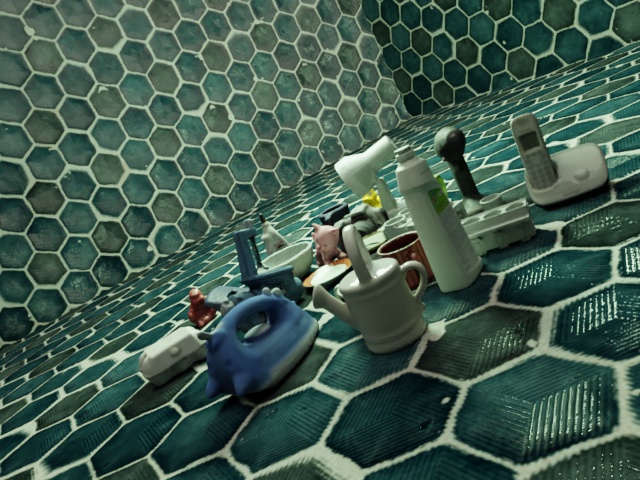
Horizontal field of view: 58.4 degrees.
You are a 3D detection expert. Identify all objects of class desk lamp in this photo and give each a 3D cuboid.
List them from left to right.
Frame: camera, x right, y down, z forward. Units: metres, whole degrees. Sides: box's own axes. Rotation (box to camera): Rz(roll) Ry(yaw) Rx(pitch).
[{"bbox_3d":[0.171,-0.167,1.597,0.203,0.214,0.118,-23,13,15],"label":"desk lamp"}]

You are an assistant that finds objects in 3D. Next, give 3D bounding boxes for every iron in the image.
[{"bbox_3d":[-0.103,0.158,0.993,0.118,0.141,0.259,-16,16,39],"label":"iron"}]

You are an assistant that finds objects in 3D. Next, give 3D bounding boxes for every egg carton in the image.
[{"bbox_3d":[-0.314,0.247,1.230,0.150,0.069,0.107,-32,14,-23],"label":"egg carton"}]

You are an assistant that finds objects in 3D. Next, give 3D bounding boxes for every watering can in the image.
[{"bbox_3d":[0.072,0.070,0.873,0.173,0.194,0.100,-28,13,-7],"label":"watering can"}]

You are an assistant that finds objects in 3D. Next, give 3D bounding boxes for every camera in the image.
[{"bbox_3d":[0.094,-0.024,1.435,0.143,0.101,0.137,-21,14,24],"label":"camera"}]

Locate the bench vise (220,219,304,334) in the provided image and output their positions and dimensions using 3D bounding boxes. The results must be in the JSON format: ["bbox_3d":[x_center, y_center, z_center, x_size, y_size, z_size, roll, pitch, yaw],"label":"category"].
[{"bbox_3d":[-0.136,0.075,1.219,0.121,0.220,0.208,-20,14,26],"label":"bench vise"}]

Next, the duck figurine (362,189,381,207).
[{"bbox_3d":[0.158,-0.118,1.724,0.077,0.086,0.105,-19,15,31],"label":"duck figurine"}]

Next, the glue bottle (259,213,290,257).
[{"bbox_3d":[-0.130,0.003,1.611,0.037,0.173,0.078,-11,20,49],"label":"glue bottle"}]

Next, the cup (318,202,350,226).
[{"bbox_3d":[0.051,-0.043,1.615,0.091,0.095,0.118,-21,13,22],"label":"cup"}]

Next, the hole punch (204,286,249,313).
[{"bbox_3d":[-0.207,0.148,1.365,0.101,0.091,0.109,-22,13,18],"label":"hole punch"}]

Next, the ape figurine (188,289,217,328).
[{"bbox_3d":[-0.312,0.170,1.488,0.078,0.092,0.076,-27,13,0],"label":"ape figurine"}]

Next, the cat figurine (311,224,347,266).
[{"bbox_3d":[0.013,0.005,1.440,0.067,0.118,0.127,-31,13,-18],"label":"cat figurine"}]

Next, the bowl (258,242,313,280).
[{"bbox_3d":[-0.082,0.074,1.454,0.167,0.075,0.167,-25,12,6],"label":"bowl"}]

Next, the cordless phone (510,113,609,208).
[{"bbox_3d":[0.450,-0.165,1.088,0.147,0.185,0.094,-21,14,25],"label":"cordless phone"}]

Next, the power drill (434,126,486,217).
[{"bbox_3d":[0.317,-0.160,1.286,0.075,0.208,0.229,-25,13,8],"label":"power drill"}]
